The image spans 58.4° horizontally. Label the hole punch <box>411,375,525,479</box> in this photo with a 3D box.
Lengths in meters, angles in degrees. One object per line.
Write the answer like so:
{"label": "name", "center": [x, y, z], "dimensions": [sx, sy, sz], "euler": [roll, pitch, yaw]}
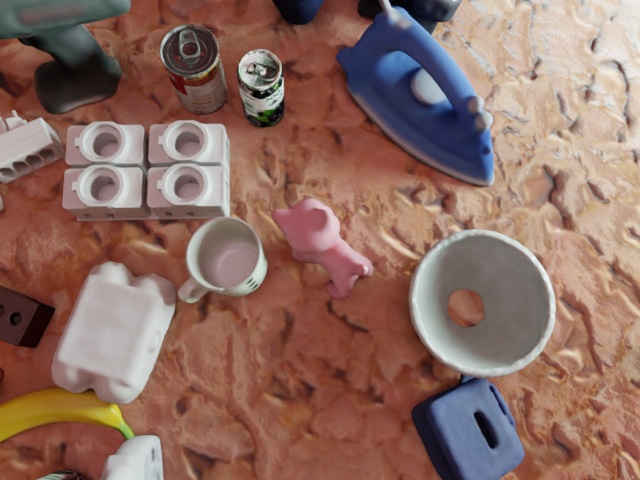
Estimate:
{"label": "hole punch", "center": [0.166, 0.209, 0.629], "dimensions": [0.101, 0.091, 0.108], "euler": [-25, 79, -8]}

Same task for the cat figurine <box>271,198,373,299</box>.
{"label": "cat figurine", "center": [0.006, 0.002, 0.657], "dimensions": [0.127, 0.118, 0.067], "euler": [42, 78, 7]}

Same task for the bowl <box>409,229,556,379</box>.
{"label": "bowl", "center": [0.180, 0.077, 0.670], "dimensions": [0.167, 0.075, 0.167], "euler": [1, 76, -2]}

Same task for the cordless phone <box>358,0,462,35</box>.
{"label": "cordless phone", "center": [0.120, -0.351, 0.713], "dimensions": [0.147, 0.185, 0.094], "euler": [20, 76, 3]}

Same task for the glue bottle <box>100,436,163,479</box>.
{"label": "glue bottle", "center": [-0.191, 0.239, 0.563], "dimensions": [0.037, 0.173, 0.078], "euler": [-5, 77, -3]}

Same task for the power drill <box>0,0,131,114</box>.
{"label": "power drill", "center": [-0.320, -0.229, 0.651], "dimensions": [0.230, 0.208, 0.075], "euler": [-22, 78, -7]}

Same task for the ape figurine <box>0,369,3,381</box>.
{"label": "ape figurine", "center": [-0.402, 0.156, 0.615], "dimensions": [0.076, 0.092, 0.078], "euler": [-41, 81, -11]}

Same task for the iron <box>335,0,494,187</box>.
{"label": "iron", "center": [0.139, -0.182, 0.696], "dimensions": [0.119, 0.141, 0.258], "euler": [-41, 82, -11]}

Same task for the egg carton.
{"label": "egg carton", "center": [-0.230, 0.104, 0.647], "dimensions": [0.107, 0.069, 0.150], "euler": [16, 76, 1]}

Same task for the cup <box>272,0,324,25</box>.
{"label": "cup", "center": [-0.029, -0.341, 0.750], "dimensions": [0.091, 0.095, 0.118], "euler": [2, 76, -2]}
